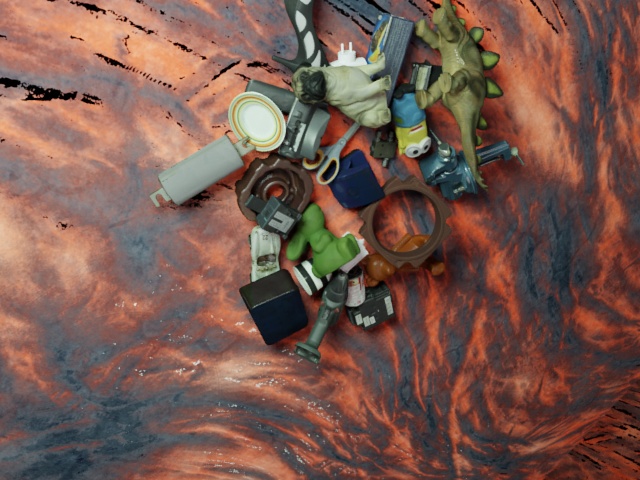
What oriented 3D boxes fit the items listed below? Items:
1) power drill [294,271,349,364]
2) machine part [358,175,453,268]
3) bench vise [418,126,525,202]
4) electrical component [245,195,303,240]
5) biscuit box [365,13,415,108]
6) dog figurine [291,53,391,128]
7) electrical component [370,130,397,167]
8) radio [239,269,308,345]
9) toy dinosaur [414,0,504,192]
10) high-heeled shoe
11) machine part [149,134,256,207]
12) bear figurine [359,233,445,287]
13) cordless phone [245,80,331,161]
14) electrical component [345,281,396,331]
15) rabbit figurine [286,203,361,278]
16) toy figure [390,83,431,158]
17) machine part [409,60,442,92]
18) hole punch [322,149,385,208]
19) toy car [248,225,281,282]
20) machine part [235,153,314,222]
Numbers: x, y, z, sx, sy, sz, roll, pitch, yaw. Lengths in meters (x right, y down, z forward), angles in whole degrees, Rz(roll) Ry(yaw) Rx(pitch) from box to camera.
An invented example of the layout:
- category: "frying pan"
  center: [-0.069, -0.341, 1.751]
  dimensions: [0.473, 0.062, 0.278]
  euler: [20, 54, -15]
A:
- category: "power drill"
  center: [0.007, 0.204, 1.386]
  dimensions: [0.086, 0.207, 0.231]
  euler: [20, 152, 4]
- category: "machine part"
  center: [0.211, -0.046, 1.340]
  dimensions: [0.201, 0.087, 0.201]
  euler: [42, 98, -7]
- category: "bench vise"
  center: [0.373, -0.194, 1.341]
  dimensions: [0.241, 0.129, 0.223]
  euler: [-20, 137, 10]
- category: "electrical component"
  center: [-0.106, -0.058, 1.194]
  dimensions: [0.119, 0.048, 0.075]
  euler: [32, 102, -40]
- category: "biscuit box"
  center: [0.135, -0.378, 1.161]
  dimensions: [0.063, 0.059, 0.202]
  euler: [2, 119, -27]
- category: "dog figurine"
  center: [0.042, -0.287, 1.095]
  dimensions: [0.191, 0.121, 0.172]
  euler: [-7, 133, 1]
- category: "electrical component"
  center: [0.150, -0.220, 1.295]
  dimensions: [0.063, 0.021, 0.093]
  euler: [-5, 124, -22]
- category: "radio"
  center: [-0.110, 0.172, 1.357]
  dimensions: [0.131, 0.073, 0.229]
  euler: [-26, 149, -9]
- category: "toy dinosaur"
  center: [0.311, -0.337, 1.171]
  dimensions: [0.198, 0.105, 0.470]
  euler: [-8, 98, -32]
- category: "high-heeled shoe"
  center: [-0.004, -0.426, 1.055]
  dimensions: [0.145, 0.086, 0.248]
  euler: [6, 123, -31]
- category: "machine part"
  center: [-0.248, -0.147, 1.124]
  dimensions: [0.243, 0.079, 0.079]
  euler: [-31, 129, -2]
- category: "bear figurine"
  center: [0.215, 0.057, 1.443]
  dimensions: [0.196, 0.132, 0.120]
  euler: [-21, 109, -17]
- category: "cordless phone"
  center: [-0.081, -0.254, 1.144]
  dimensions: [0.184, 0.089, 0.146]
  euler: [14, 116, -19]
- category: "electrical component"
  center: [0.142, 0.192, 1.537]
  dimensions: [0.134, 0.058, 0.114]
  euler: [-22, 125, -10]
- category: "rabbit figurine"
  center: [-0.003, -0.004, 1.311]
  dimensions: [0.159, 0.121, 0.170]
  euler: [-31, 90, 23]
- category: "toy figure"
  center: [0.208, -0.275, 1.242]
  dimensions: [0.082, 0.089, 0.179]
  euler: [-11, 128, 16]
- category: "machine part"
  center: [0.268, -0.372, 1.242]
  dimensions: [0.139, 0.039, 0.084]
  euler: [-7, 116, -19]
- category: "hole punch"
  center: [0.082, -0.135, 1.279]
  dimensions: [0.116, 0.092, 0.142]
  euler: [-34, 132, 3]
- category: "toy car"
  center: [-0.135, 0.051, 1.318]
  dimensions: [0.073, 0.056, 0.201]
  euler: [-10, 124, -19]
- category: "machine part"
  center: [-0.105, -0.112, 1.227]
  dimensions: [0.179, 0.056, 0.179]
  euler: [-13, 125, -19]
